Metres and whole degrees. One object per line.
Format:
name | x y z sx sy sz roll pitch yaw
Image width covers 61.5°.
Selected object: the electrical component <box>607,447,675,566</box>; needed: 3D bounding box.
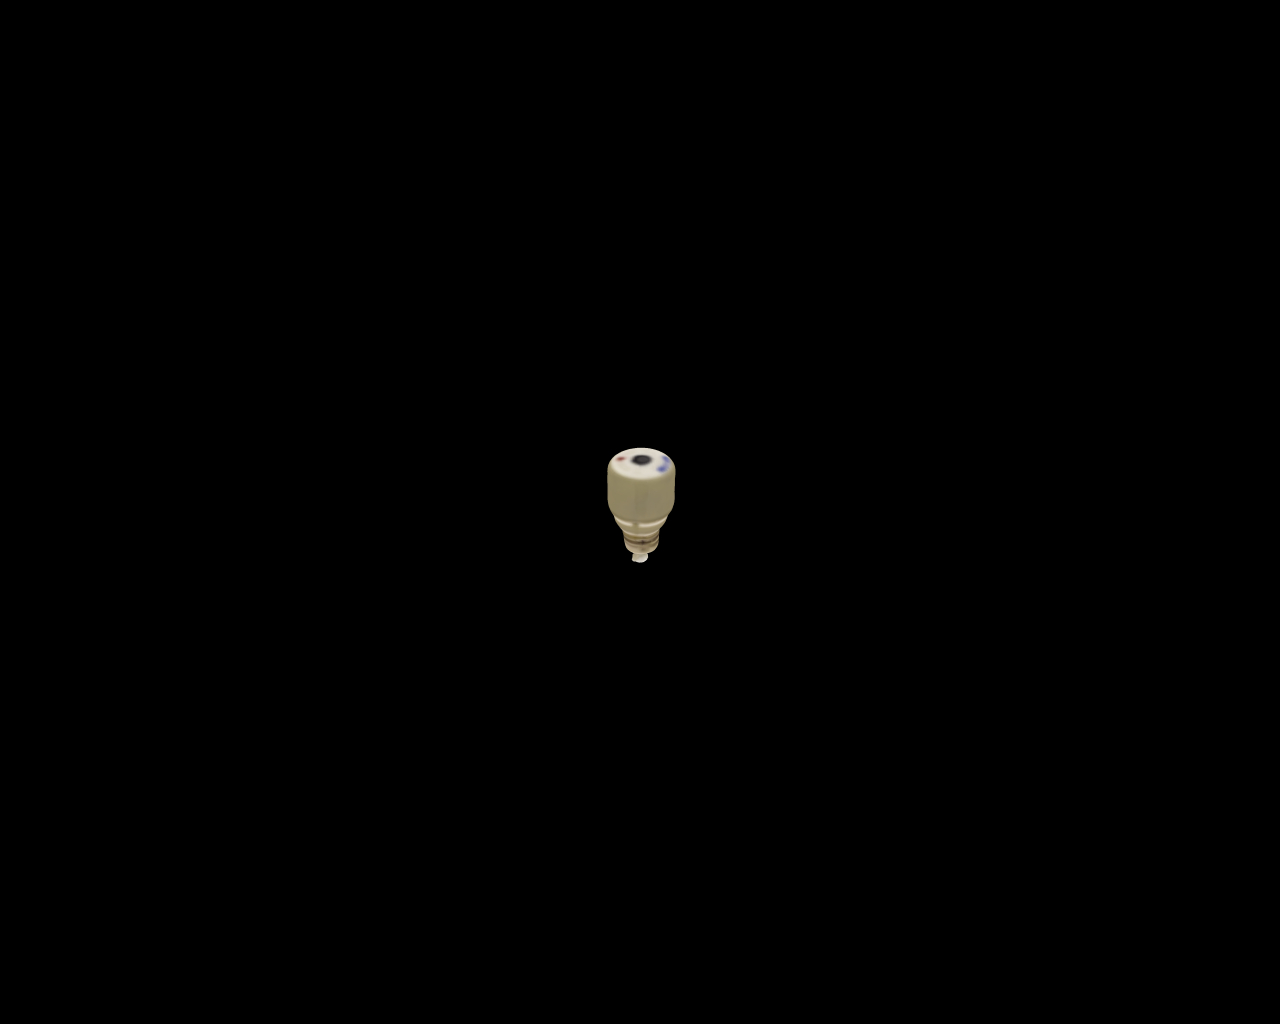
electrical component | 0.001 -0.003 0.650 0.040 0.078 0.040 0 33 0
